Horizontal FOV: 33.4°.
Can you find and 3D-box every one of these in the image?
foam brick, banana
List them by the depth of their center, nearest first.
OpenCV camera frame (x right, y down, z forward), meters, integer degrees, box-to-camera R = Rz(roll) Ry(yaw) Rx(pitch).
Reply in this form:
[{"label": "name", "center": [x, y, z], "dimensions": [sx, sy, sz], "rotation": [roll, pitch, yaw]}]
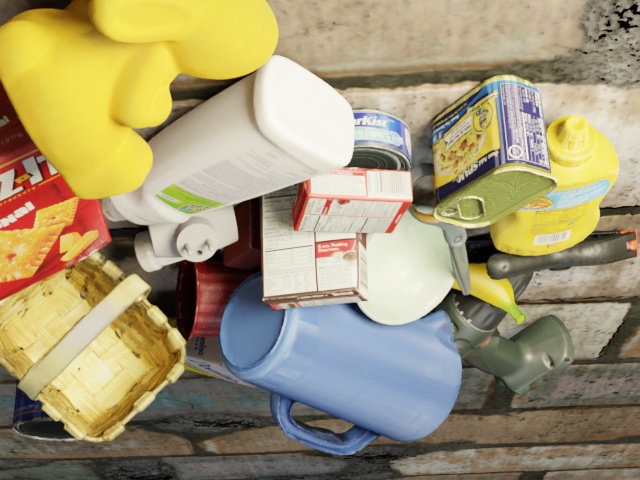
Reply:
[{"label": "foam brick", "center": [-0.047, 0.000, 1.011], "dimensions": [0.078, 0.053, 0.051], "rotation": [15, 152, -31]}, {"label": "banana", "center": [0.115, 0.034, 1.085], "dimensions": [0.197, 0.069, 0.037], "rotation": [13, 116, -8]}]

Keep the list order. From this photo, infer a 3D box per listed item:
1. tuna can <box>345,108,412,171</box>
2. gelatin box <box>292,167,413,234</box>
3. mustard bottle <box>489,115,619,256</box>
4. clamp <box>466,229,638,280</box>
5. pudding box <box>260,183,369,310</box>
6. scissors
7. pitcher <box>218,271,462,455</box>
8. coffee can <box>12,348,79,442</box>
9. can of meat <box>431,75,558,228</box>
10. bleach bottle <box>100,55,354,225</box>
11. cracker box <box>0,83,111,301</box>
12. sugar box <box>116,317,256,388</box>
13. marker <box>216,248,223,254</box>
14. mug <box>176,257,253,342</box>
[{"label": "tuna can", "center": [0.032, -0.072, 0.875], "dimensions": [0.086, 0.034, 0.086], "rotation": [-1, 156, -1]}, {"label": "gelatin box", "center": [0.025, -0.033, 0.882], "dimensions": [0.089, 0.030, 0.073], "rotation": [2, 158, -9]}, {"label": "mustard bottle", "center": [0.200, -0.050, 0.903], "dimensions": [0.096, 0.058, 0.191], "rotation": [-9, 156, -1]}, {"label": "clamp", "center": [0.225, 0.013, 1.029], "dimensions": [0.171, 0.039, 0.120], "rotation": [-7, -166, 5]}, {"label": "pudding box", "center": [-0.006, 0.001, 0.942], "dimensions": [0.090, 0.113, 0.039], "rotation": [-7, 159, 14]}, {"label": "scissors", "center": [0.134, -0.019, 0.956], "dimensions": [0.096, 0.016, 0.201], "rotation": [-36, 141, 7]}, {"label": "pitcher", "center": [0.014, 0.122, 1.061], "dimensions": [0.145, 0.149, 0.242], "rotation": [-16, 151, 41]}, {"label": "coffee can", "center": [-0.299, 0.153, 1.239], "dimensions": [0.103, 0.140, 0.103], "rotation": [-1, 156, -1]}, {"label": "can of meat", "center": [0.131, -0.068, 0.828], "dimensions": [0.057, 0.084, 0.102], "rotation": [13, 153, -30]}, {"label": "bleach bottle", "center": [-0.096, -0.063, 0.857], "dimensions": [0.251, 0.068, 0.102], "rotation": [-18, 149, 39]}, {"label": "cracker box", "center": [-0.260, -0.026, 0.836], "dimensions": [0.164, 0.072, 0.214], "rotation": [-29, 161, -14]}, {"label": "sugar box", "center": [-0.160, 0.120, 1.218], "dimensions": [0.176, 0.048, 0.093], "rotation": [14, 164, 27]}, {"label": "marker", "center": [-0.116, -0.008, 1.031], "dimensions": [0.020, 0.020, 0.121], "rotation": [-16, 153, 30]}, {"label": "mug", "center": [-0.104, 0.060, 1.113], "dimensions": [0.081, 0.093, 0.117], "rotation": [3, 177, -21]}]
